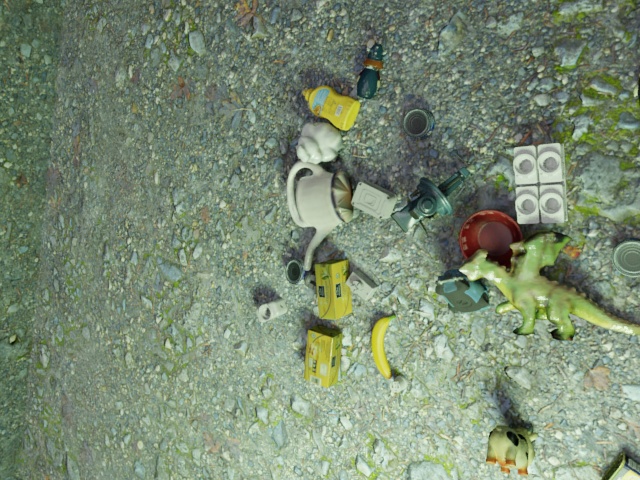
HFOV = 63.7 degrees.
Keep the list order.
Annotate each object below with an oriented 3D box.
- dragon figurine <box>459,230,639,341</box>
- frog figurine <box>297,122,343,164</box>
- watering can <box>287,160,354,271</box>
[{"bbox_3d":[0.539,0.097,1.213,0.410,0.124,0.240,1,106,16],"label":"dragon figurine"},{"bbox_3d":[-0.011,-0.290,1.528,0.121,0.160,0.138,-36,76,29],"label":"frog figurine"},{"bbox_3d":[0.005,-0.079,1.575,0.223,0.105,0.346,-6,98,34],"label":"watering can"}]
